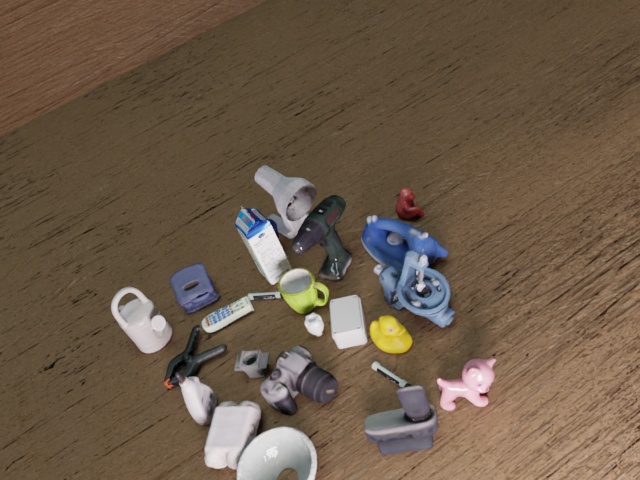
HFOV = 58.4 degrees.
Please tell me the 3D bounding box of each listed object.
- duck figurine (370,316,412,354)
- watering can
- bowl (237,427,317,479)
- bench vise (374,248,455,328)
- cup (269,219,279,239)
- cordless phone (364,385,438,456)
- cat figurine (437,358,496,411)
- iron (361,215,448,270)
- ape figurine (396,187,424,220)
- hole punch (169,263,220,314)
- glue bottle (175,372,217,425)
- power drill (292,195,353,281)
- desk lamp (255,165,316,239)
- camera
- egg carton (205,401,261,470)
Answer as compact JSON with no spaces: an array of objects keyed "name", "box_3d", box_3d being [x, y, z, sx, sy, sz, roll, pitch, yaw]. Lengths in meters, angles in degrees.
[{"name":"duck figurine","box_3d":[0.156,0.205,1.310,0.104,0.086,0.078,22,58,36]},{"name":"watering can","box_3d":[-0.461,0.198,1.476,0.172,0.194,0.101,-4,46,18]},{"name":"bowl","box_3d":[-0.077,0.467,1.146,0.167,0.075,0.167,-11,44,11]},{"name":"bench vise","box_3d":[0.198,0.097,1.303,0.206,0.220,0.122,9,51,29]},{"name":"cup","box_3d":[-0.165,0.000,1.633,0.117,0.095,0.092,7,50,27]},{"name":"cordless phone","box_3d":[0.150,0.333,1.111,0.147,0.185,0.094,-15,43,7]},{"name":"cat figurine","box_3d":[0.297,0.283,1.154,0.127,0.118,0.067,-12,44,10]},{"name":"iron","box_3d":[0.190,-0.005,1.466,0.257,0.142,0.119,24,59,37]},{"name":"ape figurine","box_3d":[0.243,-0.106,1.583,0.076,0.092,0.078,-10,44,12]},{"name":"hole punch","box_3d":[-0.345,0.131,1.574,0.108,0.091,0.101,-26,43,-5]},{"name":"glue bottle","box_3d":[-0.281,0.342,1.278,0.037,0.173,0.078,-8,45,14]},{"name":"power drill","box_3d":[0.014,0.005,1.474,0.075,0.209,0.230,7,50,27]},{"name":"desk lamp","box_3d":[-0.097,-0.106,1.626,0.202,0.214,0.118,28,62,39]},{"name":"camera","box_3d":[-0.041,0.314,1.266,0.136,0.101,0.143,20,57,35]},{"name":"egg carton","box_3d":[-0.186,0.421,1.239,0.107,0.069,0.150,-6,45,15]}]
